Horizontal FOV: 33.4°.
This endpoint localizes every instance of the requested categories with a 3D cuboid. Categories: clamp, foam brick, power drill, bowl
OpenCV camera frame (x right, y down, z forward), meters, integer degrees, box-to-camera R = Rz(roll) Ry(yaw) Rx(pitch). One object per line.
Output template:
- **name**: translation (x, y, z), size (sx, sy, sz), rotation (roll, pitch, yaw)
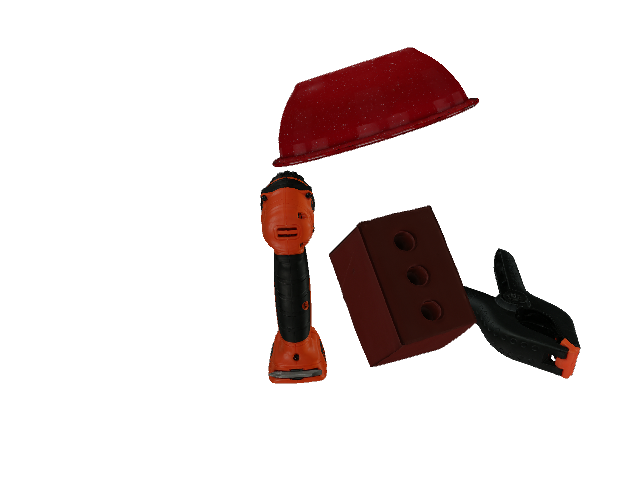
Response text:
- **clamp**: translation (0.169, 0.058, 0.938), size (0.120, 0.039, 0.172), rotation (-24, 43, -33)
- **foam brick**: translation (0.048, 0.028, 0.636), size (0.052, 0.078, 0.051), rotation (-14, -15, -26)
- **power drill**: translation (-0.029, 0.032, 1.046), size (0.057, 0.188, 0.184), rotation (-4, 16, 2)
- **bowl**: translation (0.033, -0.105, 0.798), size (0.162, 0.055, 0.162), rotation (-18, 8, 2)
